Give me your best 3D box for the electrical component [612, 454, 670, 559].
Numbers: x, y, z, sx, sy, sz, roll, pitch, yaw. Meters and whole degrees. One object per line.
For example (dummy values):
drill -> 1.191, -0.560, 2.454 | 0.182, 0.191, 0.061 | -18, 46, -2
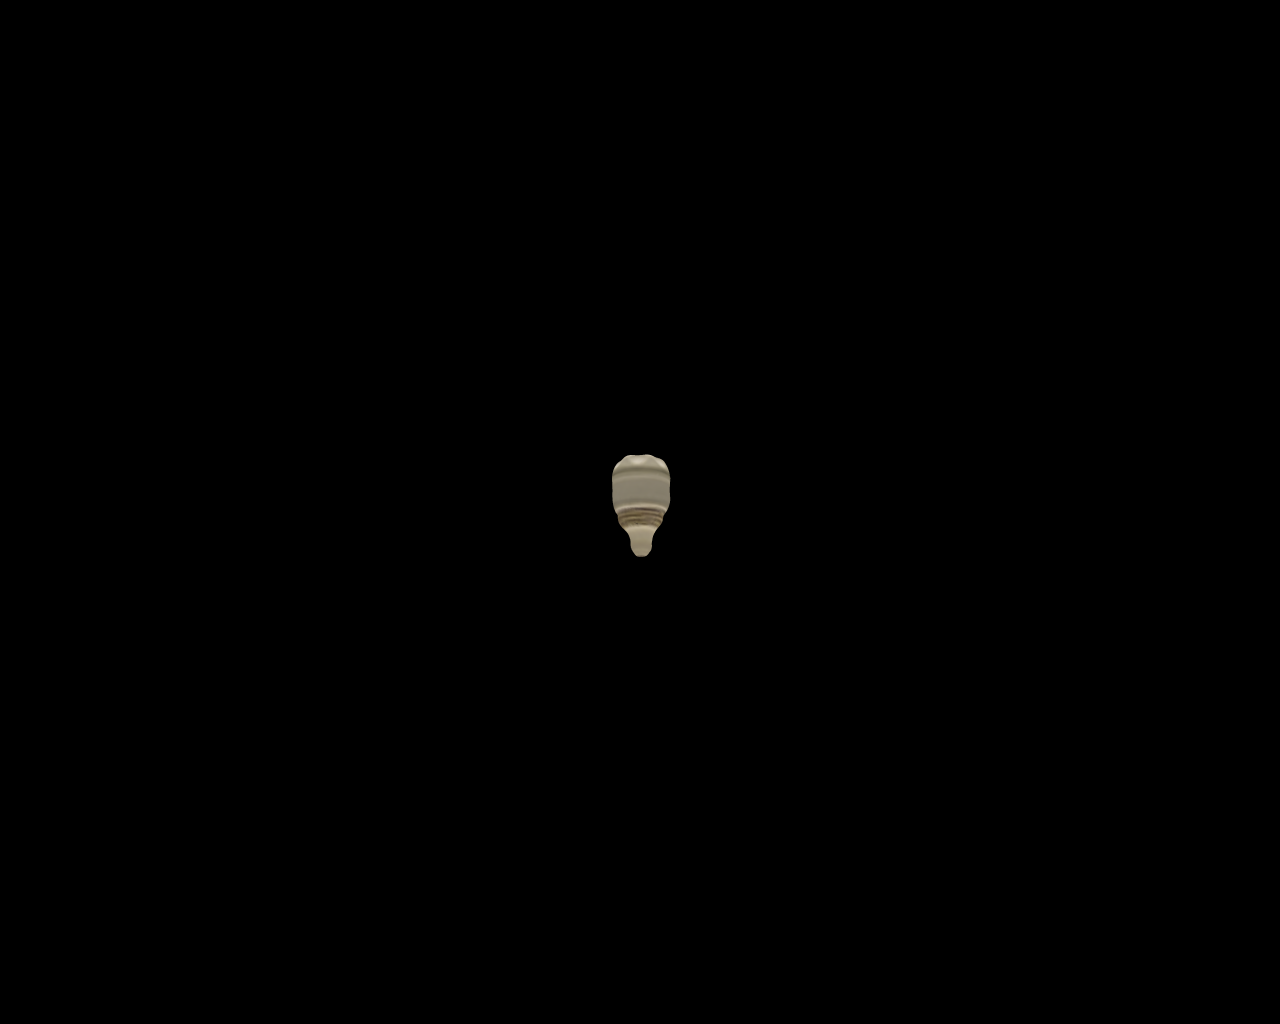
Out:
electrical component -> 0.001, -0.003, 0.650 | 0.035, 0.061, 0.035 | 0, -14, 0
